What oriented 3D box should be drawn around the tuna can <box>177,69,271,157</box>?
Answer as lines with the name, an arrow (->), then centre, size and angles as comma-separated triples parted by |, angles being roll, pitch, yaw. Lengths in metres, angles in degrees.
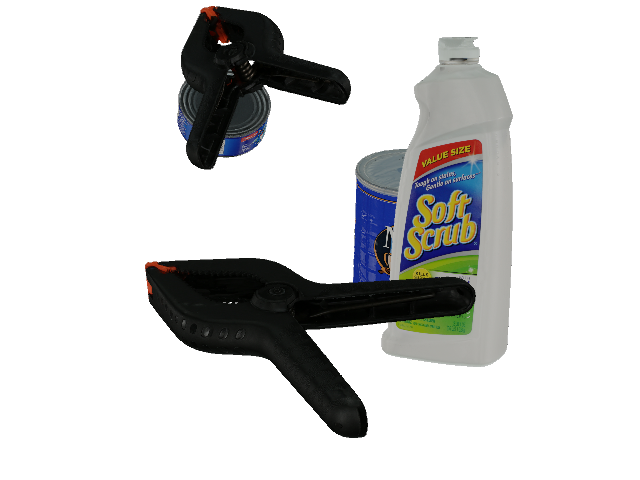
tuna can -> -0.091, -0.120, 0.998 | 0.086, 0.086, 0.034 | 0, -35, -12

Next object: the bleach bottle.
bleach bottle -> 0.099, -0.032, 0.837 | 0.103, 0.251, 0.068 | 5, 14, 28

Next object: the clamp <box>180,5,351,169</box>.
clamp -> -0.047, -0.125, 0.773 | 0.120, 0.171, 0.039 | -16, -45, 0

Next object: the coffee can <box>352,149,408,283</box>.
coffee can -> 0.083, -0.005, 1.038 | 0.103, 0.140, 0.103 | 1, 27, -1

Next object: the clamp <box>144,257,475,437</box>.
clamp -> -0.017, 0.044, 0.672 | 0.210, 0.036, 0.164 | 17, 31, 33
